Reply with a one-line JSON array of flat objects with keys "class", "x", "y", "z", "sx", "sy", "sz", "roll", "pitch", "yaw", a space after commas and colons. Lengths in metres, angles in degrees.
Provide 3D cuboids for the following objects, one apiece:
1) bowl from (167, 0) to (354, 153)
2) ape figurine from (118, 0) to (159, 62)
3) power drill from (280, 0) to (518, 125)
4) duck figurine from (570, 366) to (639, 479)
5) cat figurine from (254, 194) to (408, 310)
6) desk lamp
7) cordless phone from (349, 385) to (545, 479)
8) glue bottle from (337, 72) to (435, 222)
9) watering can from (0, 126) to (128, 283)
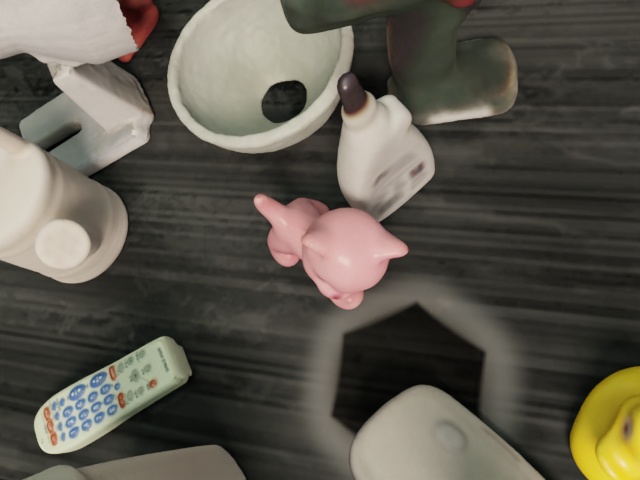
[{"class": "bowl", "x": -0.045, "y": -0.144, "z": 0.512, "sx": 0.167, "sy": 0.075, "sz": 0.167, "roll": -5, "pitch": 72, "yaw": 15}, {"class": "ape figurine", "x": -0.211, "y": -0.241, "z": 0.581, "sx": 0.077, "sy": 0.092, "sz": 0.076, "roll": -11, "pitch": 70, "yaw": 13}, {"class": "power drill", "x": 0.096, "y": -0.168, "z": 0.407, "sx": 0.229, "sy": 0.209, "sz": 0.075, "roll": -6, "pitch": 71, "yaw": 14}, {"class": "duck figurine", "x": 0.209, "y": 0.115, "z": 0.352, "sx": 0.104, "sy": 0.086, "sz": 0.077, "roll": -34, "pitch": 67, "yaw": 3}, {"class": "cat figurine", "x": 0.004, "y": 0.002, "z": 0.429, "sx": 0.127, "sy": 0.118, "sz": 0.067, "roll": 32, "pitch": 84, "yaw": 22}, {"class": "desk lamp", "x": -0.232, "y": -0.156, "z": 0.494, "sx": 0.203, "sy": 0.214, "sz": 0.117, "roll": -31, "pitch": 67, "yaw": 5}, {"class": "cordless phone", "x": 0.077, "y": 0.152, "z": 0.324, "sx": 0.147, "sy": 0.185, "sz": 0.094, "roll": 38, "pitch": 86, "yaw": 23}, {"class": "glue bottle", "x": 0.039, "y": -0.069, "z": 0.411, "sx": 0.078, "sy": 0.173, "sz": 0.037, "roll": -39, "pitch": 67, "yaw": 1}, {"class": "watering can", "x": -0.249, "y": -0.033, "z": 0.470, "sx": 0.172, "sy": 0.194, "sz": 0.101, "roll": 8, "pitch": 75, "yaw": 18}]
